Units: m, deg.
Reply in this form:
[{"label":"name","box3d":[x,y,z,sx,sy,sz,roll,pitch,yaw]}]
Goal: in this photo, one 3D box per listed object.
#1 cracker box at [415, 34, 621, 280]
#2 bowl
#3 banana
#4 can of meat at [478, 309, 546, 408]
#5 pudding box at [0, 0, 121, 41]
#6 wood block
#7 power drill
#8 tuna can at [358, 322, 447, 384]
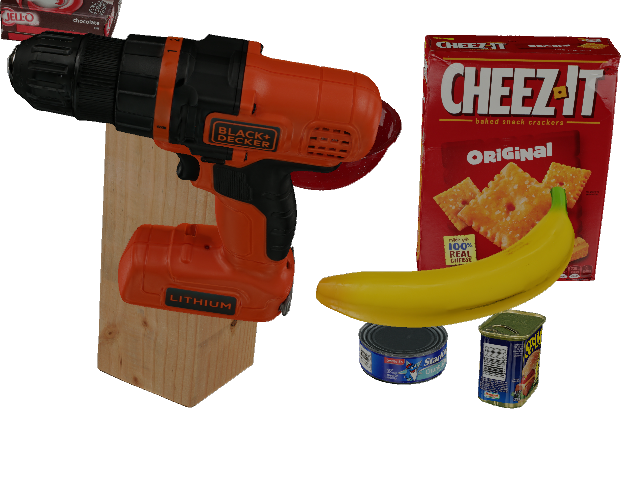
[{"label":"cracker box","box3d":[0.171,-0.070,0.952,0.164,0.214,0.072,1,23,3]},{"label":"bowl","box3d":[0.000,-0.097,1.080,0.162,0.055,0.162,0,35,0]},{"label":"banana","box3d":[0.097,0.024,0.717,0.197,0.037,0.070,-20,45,-17]},{"label":"can of meat","box3d":[0.212,0.131,1.190,0.058,0.084,0.101,8,13,25]},{"label":"pudding box","box3d":[-0.222,-0.209,0.930,0.090,0.039,0.113,7,35,-5]},{"label":"wood block","box3d":[-0.098,0.003,0.781,0.090,0.206,0.090,18,25,25]},{"label":"power drill","box3d":[-0.072,-0.032,0.582,0.184,0.057,0.188,9,-37,-4]},{"label":"tuna can","box3d":[0.080,0.105,1.031,0.086,0.034,0.086,-1,22,0]}]
